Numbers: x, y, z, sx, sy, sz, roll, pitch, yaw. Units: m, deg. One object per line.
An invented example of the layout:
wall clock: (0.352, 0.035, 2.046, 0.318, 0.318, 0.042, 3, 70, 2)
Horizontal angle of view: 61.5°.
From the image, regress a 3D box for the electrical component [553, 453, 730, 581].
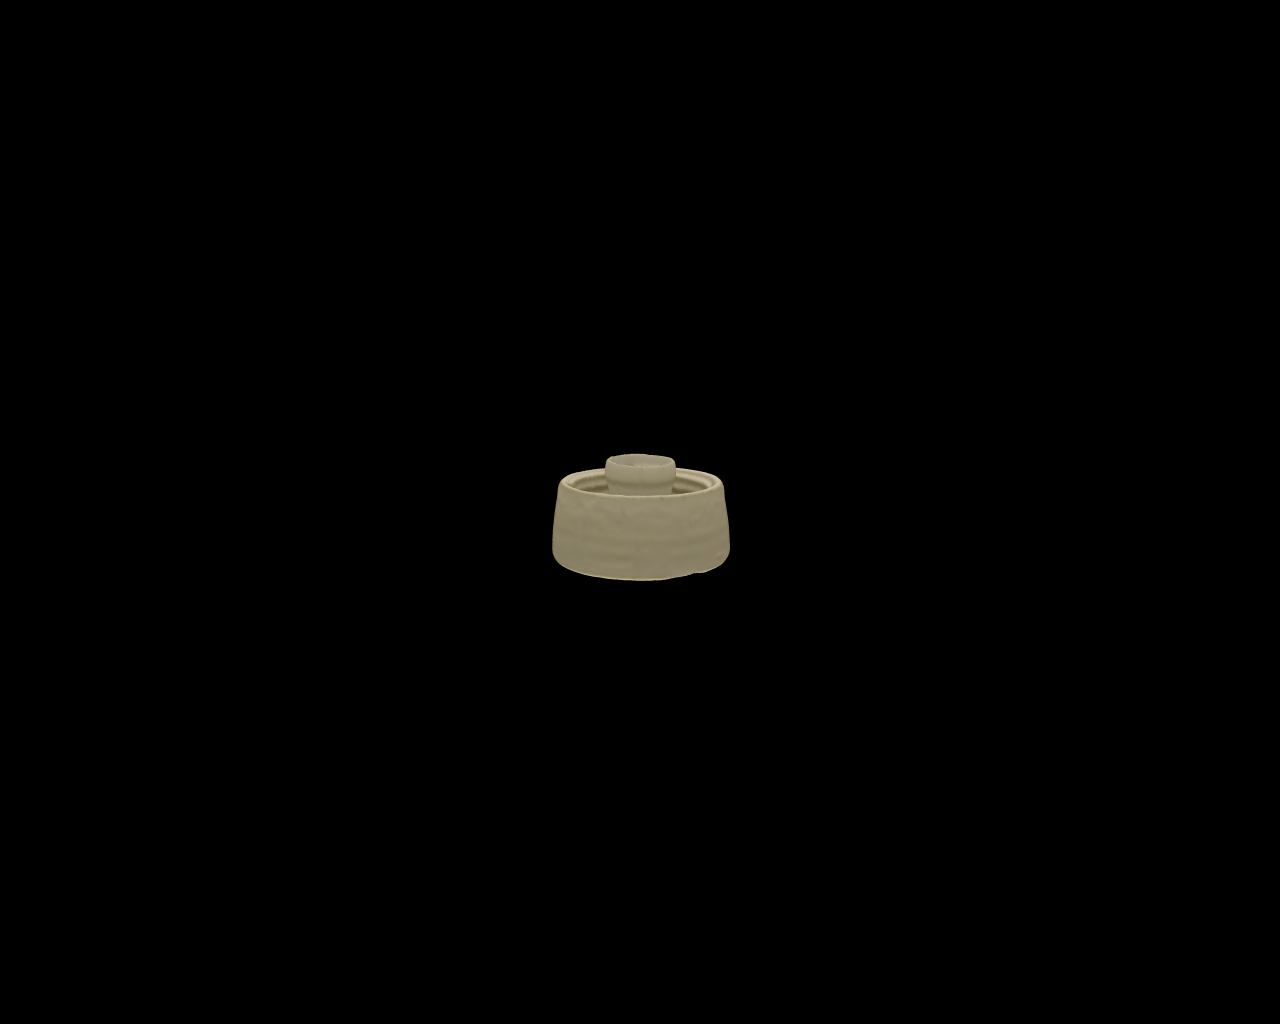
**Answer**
electrical component: (0.001, -0.003, 0.650, 0.108, 0.060, 0.108, 0, 13, 0)
